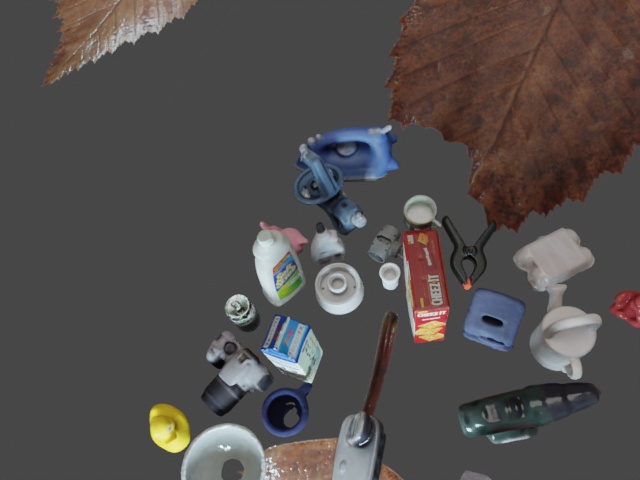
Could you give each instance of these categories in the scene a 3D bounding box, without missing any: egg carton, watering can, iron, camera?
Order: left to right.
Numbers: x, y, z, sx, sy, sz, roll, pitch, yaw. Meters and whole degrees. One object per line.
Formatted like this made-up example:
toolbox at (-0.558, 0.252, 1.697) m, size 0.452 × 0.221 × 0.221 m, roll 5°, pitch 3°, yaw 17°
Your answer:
camera at (-0.190, 0.279, 1.176) m, size 0.143 × 0.101 × 0.137 m, roll 38°, pitch 75°, yaw 22°
iron at (0.056, -0.219, 1.355) m, size 0.258 × 0.141 × 0.118 m, roll -5°, pitch 64°, yaw 6°
egg carton at (0.492, 0.041, 1.212) m, size 0.150 × 0.069 × 0.107 m, roll -26°, pitch 64°, yaw -5°
watering can at (0.463, 0.170, 1.085) m, size 0.101 × 0.194 × 0.172 m, roll -27°, pitch 64°, yaw -5°

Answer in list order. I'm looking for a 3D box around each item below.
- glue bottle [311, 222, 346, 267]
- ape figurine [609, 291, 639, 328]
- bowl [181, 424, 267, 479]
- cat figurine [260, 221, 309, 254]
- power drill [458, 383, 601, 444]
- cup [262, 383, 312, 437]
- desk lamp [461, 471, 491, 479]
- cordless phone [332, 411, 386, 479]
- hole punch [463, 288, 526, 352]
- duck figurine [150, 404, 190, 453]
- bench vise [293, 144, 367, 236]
glue bottle at (0.011, 0.004, 1.238) m, size 0.078 × 0.173 × 0.037 m, roll -15°, pitch 63°, yaw 1°
ape figurine at (0.631, 0.131, 1.137) m, size 0.076 × 0.092 × 0.078 m, roll -11°, pitch 64°, yaw 3°
bowl at (-0.178, 0.446, 1.109) m, size 0.167 × 0.075 × 0.167 m, roll -3°, pitch 64°, yaw 7°
cat figurine at (-0.084, -0.001, 1.285) m, size 0.127 × 0.118 × 0.067 m, roll 34°, pitch 73°, yaw 21°
power drill at (0.359, 0.309, 1.025) m, size 0.229 × 0.209 × 0.075 m, roll -13°, pitch 63°, yaw 2°
cup at (-0.053, 0.336, 1.133) m, size 0.091 × 0.095 × 0.118 m, roll 36°, pitch 74°, yaw 22°
desk lamp at (0.315, 0.472, 0.951) m, size 0.203 × 0.214 × 0.118 m, roll 12°, pitch 67°, yaw 14°
cordless phone at (0.066, 0.385, 1.042) m, size 0.094 × 0.185 × 0.147 m, roll 5°, pitch 66°, yaw 11°
hole punch at (0.353, 0.162, 1.161) m, size 0.108 × 0.091 × 0.101 m, roll 18°, pitch 69°, yaw 16°
duck figurine at (-0.314, 0.375, 1.155) m, size 0.077 × 0.086 × 0.104 m, roll -36°, pitch 65°, yaw -9°
bench vise at (0.026, -0.121, 1.269) m, size 0.207 × 0.220 × 0.121 m, roll 24°, pitch 70°, yaw 18°
